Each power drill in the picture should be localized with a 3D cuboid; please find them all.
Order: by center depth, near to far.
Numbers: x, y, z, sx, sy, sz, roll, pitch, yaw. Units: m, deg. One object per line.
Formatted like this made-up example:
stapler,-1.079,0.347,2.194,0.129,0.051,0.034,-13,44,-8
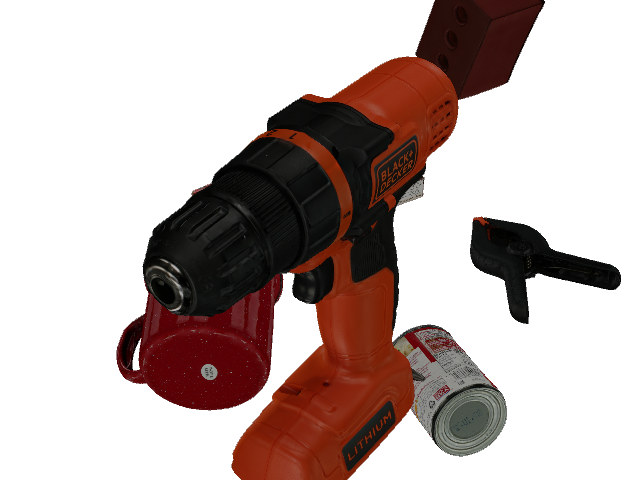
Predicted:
power drill,-0.004,0.030,0.470,0.057,0.188,0.184,25,42,27

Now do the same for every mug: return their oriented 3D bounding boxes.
mug,-0.082,0.057,0.683,0.117,0.081,0.093,-20,-50,18

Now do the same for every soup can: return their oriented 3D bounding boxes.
soup can,0.103,0.123,0.889,0.068,0.068,0.102,0,24,-21

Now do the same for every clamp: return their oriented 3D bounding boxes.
clamp,0.214,0.020,1.067,0.120,0.039,0.171,-9,33,-15

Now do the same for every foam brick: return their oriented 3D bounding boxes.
foam brick,0.109,-0.146,0.740,0.051,0.053,0.078,-24,-28,-28

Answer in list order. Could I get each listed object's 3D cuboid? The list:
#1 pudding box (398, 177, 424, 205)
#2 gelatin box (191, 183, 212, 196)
pudding box,0.085,-0.082,1.600,0.113,0.039,0.090,-22,35,-30
gelatin box,-0.046,-0.043,0.854,0.089,0.030,0.073,-6,16,39
